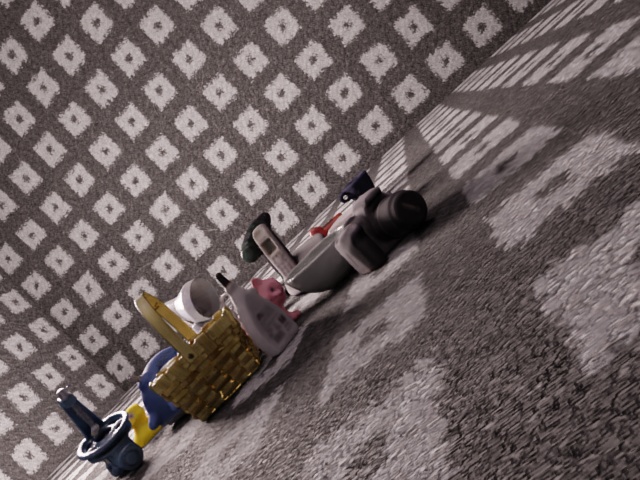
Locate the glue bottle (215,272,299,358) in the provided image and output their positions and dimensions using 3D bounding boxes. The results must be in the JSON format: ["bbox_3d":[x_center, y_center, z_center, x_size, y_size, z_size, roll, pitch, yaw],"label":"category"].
[{"bbox_3d":[-0.117,0.119,0.991,0.037,0.173,0.078,-38,8,45],"label":"glue bottle"}]

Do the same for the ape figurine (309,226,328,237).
[{"bbox_3d":[0.013,0.005,1.381,0.076,0.092,0.078,-43,5,6],"label":"ape figurine"}]

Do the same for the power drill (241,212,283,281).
[{"bbox_3d":[-0.139,0.031,1.688,0.075,0.208,0.230,-41,6,26],"label":"power drill"}]

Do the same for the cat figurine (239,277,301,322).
[{"bbox_3d":[-0.105,0.130,1.122,0.128,0.118,0.067,-47,6,-32],"label":"cat figurine"}]

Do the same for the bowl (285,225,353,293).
[{"bbox_3d":[0.016,0.048,1.097,0.167,0.075,0.167,-43,5,5],"label":"bowl"}]

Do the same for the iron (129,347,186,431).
[{"bbox_3d":[-0.312,0.293,1.267,0.118,0.141,0.258,-41,6,22],"label":"iron"}]

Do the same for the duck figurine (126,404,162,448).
[{"bbox_3d":[-0.412,0.418,1.333,0.077,0.086,0.105,-39,7,39],"label":"duck figurine"}]

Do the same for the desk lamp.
[{"bbox_3d":[-0.348,0.234,1.625,0.203,0.213,0.118,-41,6,29],"label":"desk lamp"}]

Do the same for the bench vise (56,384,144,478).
[{"bbox_3d":[-0.474,0.402,1.184,0.207,0.220,0.122,-39,7,39],"label":"bench vise"}]

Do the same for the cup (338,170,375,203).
[{"bbox_3d":[0.118,-0.130,1.653,0.118,0.095,0.091,-45,5,-17],"label":"cup"}]

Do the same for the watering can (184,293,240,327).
[{"bbox_3d":[-0.352,0.230,1.802,0.173,0.194,0.100,-46,6,-26],"label":"watering can"}]

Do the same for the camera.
[{"bbox_3d":[0.101,-0.032,0.937,0.143,0.101,0.136,-46,6,-23],"label":"camera"}]

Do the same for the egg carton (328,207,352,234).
[{"bbox_3d":[0.086,-0.039,1.302,0.150,0.069,0.107,-40,6,32],"label":"egg carton"}]

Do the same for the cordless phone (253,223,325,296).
[{"bbox_3d":[-0.060,0.021,1.280,0.147,0.185,0.094,-40,6,30],"label":"cordless phone"}]
